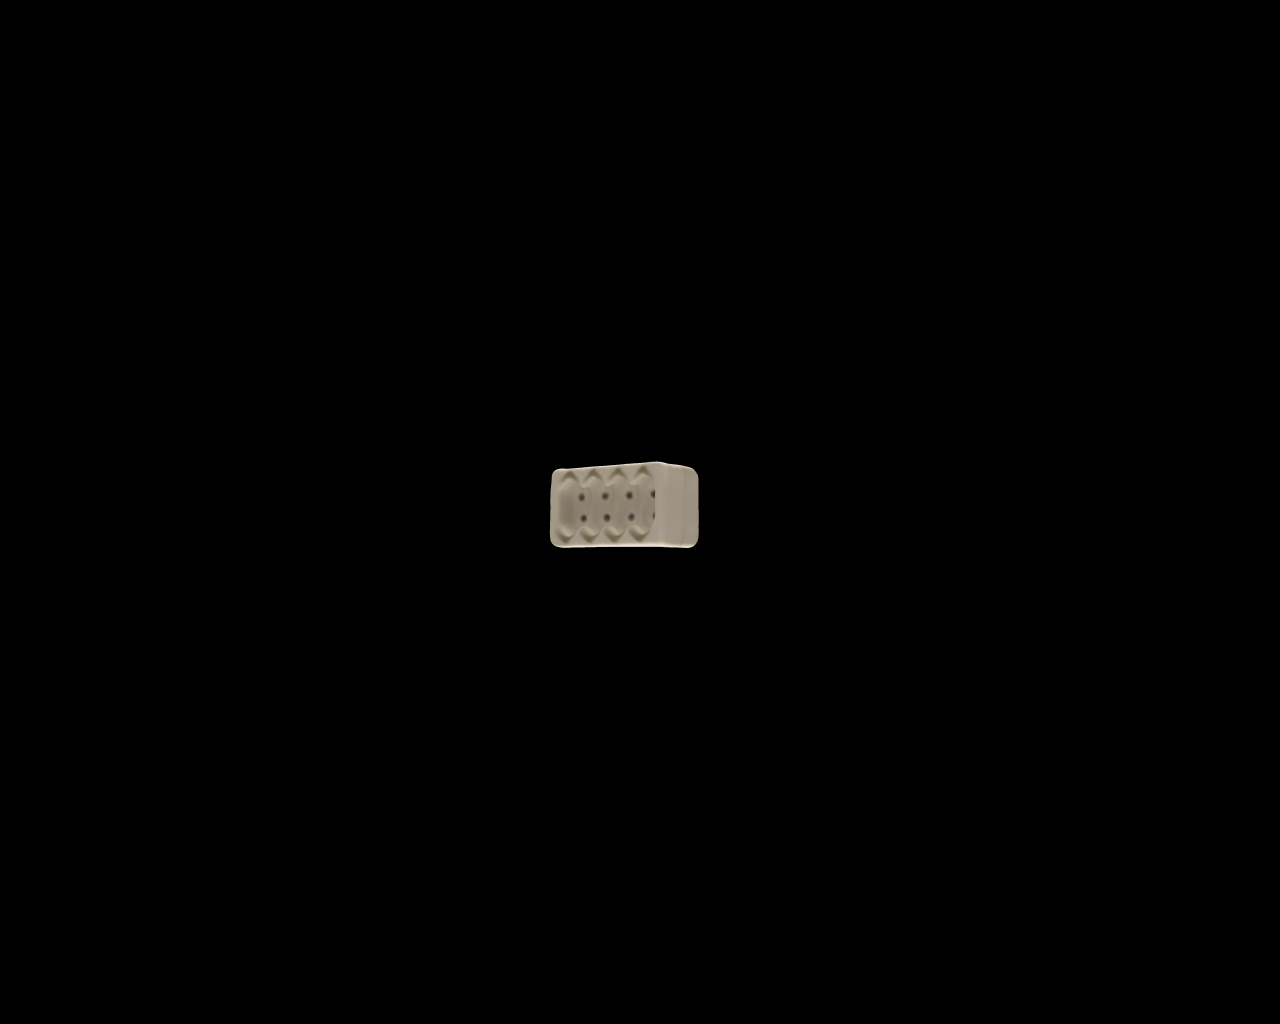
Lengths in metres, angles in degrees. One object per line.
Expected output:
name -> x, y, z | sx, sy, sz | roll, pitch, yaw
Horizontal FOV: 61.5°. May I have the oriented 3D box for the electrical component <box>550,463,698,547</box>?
electrical component -> 0.001, -0.003, 0.650 | 0.083, 0.047, 0.076 | -1, -2, 34
